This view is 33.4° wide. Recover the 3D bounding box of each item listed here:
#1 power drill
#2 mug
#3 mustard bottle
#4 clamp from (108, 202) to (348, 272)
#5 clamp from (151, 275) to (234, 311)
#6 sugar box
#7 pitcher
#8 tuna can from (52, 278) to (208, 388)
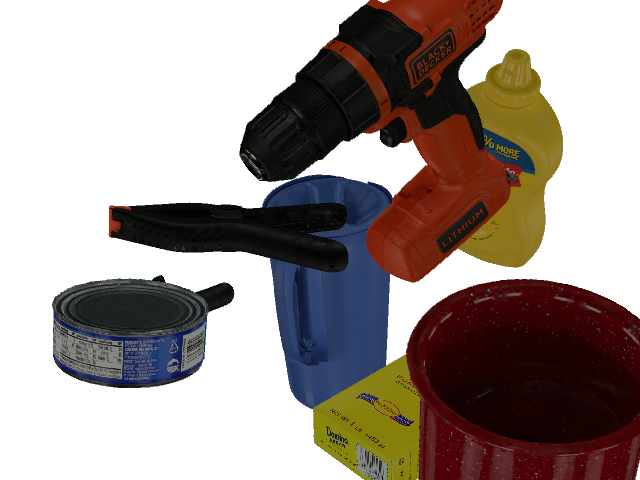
[{"bbox_3d":[0.047,-0.057,0.649,0.057,0.184,0.187,41,-16,36],"label":"power drill"},{"bbox_3d":[0.090,0.075,0.401,0.117,0.081,0.093,5,36,10],"label":"mug"},{"bbox_3d":[0.141,-0.069,0.844,0.096,0.192,0.058,31,52,24],"label":"mustard bottle"},{"bbox_3d":[-0.072,-0.008,0.890,0.210,0.036,0.164,2,13,-6],"label":"clamp"},{"bbox_3d":[-0.176,0.084,1.167,0.120,0.039,0.171,-6,24,31],"label":"clamp"},{"bbox_3d":[0.089,0.136,0.891,0.175,0.048,0.093,-28,40,-33],"label":"sugar box"},{"bbox_3d":[0.008,0.066,1.125,0.149,0.243,0.145,-14,32,-16],"label":"pitcher"},{"bbox_3d":[-0.106,0.051,0.596,0.086,0.034,0.086,5,16,-2],"label":"tuna can"}]
